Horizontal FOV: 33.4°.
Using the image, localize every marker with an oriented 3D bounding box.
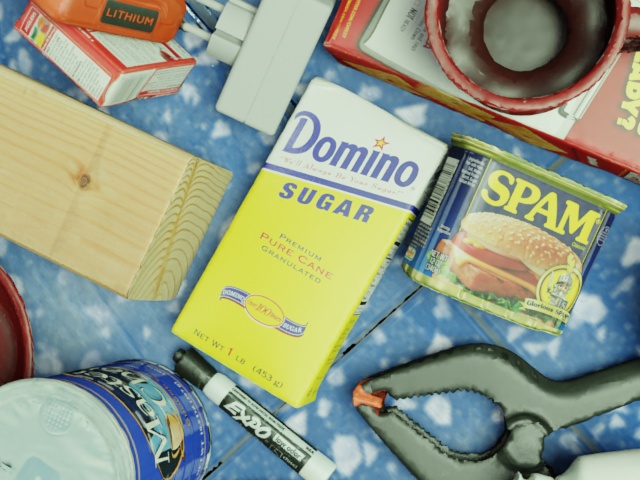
[{"bbox_3d":[-0.042,0.107,0.652,0.121,0.020,0.020,38,95,10],"label":"marker"}]

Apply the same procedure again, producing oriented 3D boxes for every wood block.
[{"bbox_3d":[-0.172,-0.047,0.647,0.206,0.090,0.091,26,92,11],"label":"wood block"}]

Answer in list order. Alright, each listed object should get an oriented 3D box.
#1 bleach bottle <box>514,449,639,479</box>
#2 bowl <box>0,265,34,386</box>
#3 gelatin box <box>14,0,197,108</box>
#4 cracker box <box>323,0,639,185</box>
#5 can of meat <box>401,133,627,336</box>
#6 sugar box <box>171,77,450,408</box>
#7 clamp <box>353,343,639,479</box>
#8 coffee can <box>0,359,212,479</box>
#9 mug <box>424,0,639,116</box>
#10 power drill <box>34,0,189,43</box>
[{"bbox_3d":[0.221,0.173,0.555,0.251,0.068,0.103,13,105,5],"label":"bleach bottle"},{"bbox_3d":[-0.245,0.072,0.674,0.162,0.055,0.162,0,88,11],"label":"bowl"},{"bbox_3d":[-0.126,-0.117,0.640,0.073,0.089,0.030,43,116,9],"label":"gelatin box"},{"bbox_3d":[0.133,-0.140,0.601,0.214,0.072,0.164,24,94,10],"label":"cracker box"},{"bbox_3d":[0.105,-0.002,0.597,0.102,0.057,0.084,22,95,-13],"label":"can of meat"},{"bbox_3d":[-0.004,0.001,0.635,0.093,0.048,0.176,29,95,10],"label":"sugar box"},{"bbox_3d":[0.125,0.106,0.611,0.210,0.036,0.164,21,91,8],"label":"clamp"},{"bbox_3d":[-0.130,0.124,0.607,0.103,0.140,0.103,0,88,11],"label":"coffee can"},{"bbox_3d":[0.113,-0.105,0.525,0.117,0.081,0.093,3,91,10],"label":"mug"},{"bbox_3d":[-0.084,-0.197,0.570,0.188,0.184,0.057,-47,66,25],"label":"power drill"}]
